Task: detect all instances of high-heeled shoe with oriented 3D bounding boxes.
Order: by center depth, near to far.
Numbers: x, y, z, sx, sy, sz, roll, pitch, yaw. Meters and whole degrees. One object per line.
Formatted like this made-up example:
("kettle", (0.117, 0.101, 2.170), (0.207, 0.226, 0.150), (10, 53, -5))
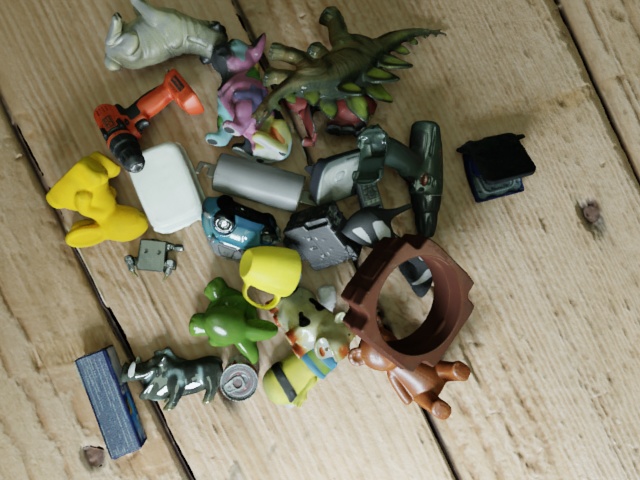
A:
("high-heeled shoe", (0.129, 0.039, 1.010), (0.145, 0.086, 0.248), (-26, 120, -14))

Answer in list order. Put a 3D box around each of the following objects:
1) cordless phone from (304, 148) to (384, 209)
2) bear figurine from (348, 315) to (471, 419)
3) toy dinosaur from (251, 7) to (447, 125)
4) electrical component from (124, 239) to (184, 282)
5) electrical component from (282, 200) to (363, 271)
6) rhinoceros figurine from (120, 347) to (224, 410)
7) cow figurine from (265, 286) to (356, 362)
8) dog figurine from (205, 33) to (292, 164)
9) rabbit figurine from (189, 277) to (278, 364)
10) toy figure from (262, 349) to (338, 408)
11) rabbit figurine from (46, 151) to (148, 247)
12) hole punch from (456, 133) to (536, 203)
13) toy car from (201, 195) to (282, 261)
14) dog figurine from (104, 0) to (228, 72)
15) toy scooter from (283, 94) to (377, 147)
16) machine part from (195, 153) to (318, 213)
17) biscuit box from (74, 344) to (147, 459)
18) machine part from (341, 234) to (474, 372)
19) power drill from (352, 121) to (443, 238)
("cordless phone", (0.059, -0.076, 1.030), (0.146, 0.089, 0.184), (-22, 97, -36))
("bear figurine", (0.163, 0.234, 1.020), (0.195, 0.132, 0.120), (40, 73, -17))
("toy dinosaur", (0.058, -0.325, 0.995), (0.199, 0.105, 0.471), (42, 62, 11))
("electrical component", (-0.321, 0.037, 1.034), (0.102, 0.045, 0.078), (12, 90, -4))
("electrical component", (-0.002, -0.003, 1.017), (0.114, 0.134, 0.058), (51, 41, -26))
("rhinoceros figurine", (-0.279, 0.260, 1.020), (0.190, 0.073, 0.112), (-1, 91, -5))
("cow figurine", (-0.007, 0.154, 0.994), (0.127, 0.195, 0.085), (-34, 130, -10))
("dog figurine", (-0.125, -0.275, 1.022), (0.191, 0.108, 0.219), (19, 73, -28))
("rabbit figurine", (-0.167, 0.159, 0.981), (0.159, 0.170, 0.121), (35, 87, -2))
("toy figure", (-0.030, 0.242, 1.036), (0.180, 0.082, 0.089), (-45, 91, -1))
("rabbit figurine", (-0.408, -0.056, 0.999), (0.173, 0.122, 0.162), (43, 89, -22))
("hole punch", (0.353, -0.144, 1.078), (0.142, 0.092, 0.116), (-15, 60, -2))
("toy car", (-0.160, -0.013, 1.027), (0.161, 0.109, 0.103), (21, 112, -19))
("dog figurine", (-0.286, -0.361, 1.011), (0.190, 0.121, 0.172), (26, 98, -11))
("toy scooter", (0.018, -0.236, 1.038), (0.184, 0.075, 0.135), (4, 67, -4))
("machine part", (-0.117, -0.110, 1.036), (0.243, 0.079, 0.079), (15, 88, -3))
("biscuit box", (-0.394, 0.305, 1.017), (0.063, 0.059, 0.202), (-20, 90, -6))
("machine part", (0.151, 0.105, 0.927), (0.201, 0.087, 0.201), (40, 80, -22))
("power drill", (0.161, -0.122, 1.019), (0.207, 0.086, 0.232), (8, 88, -35))
